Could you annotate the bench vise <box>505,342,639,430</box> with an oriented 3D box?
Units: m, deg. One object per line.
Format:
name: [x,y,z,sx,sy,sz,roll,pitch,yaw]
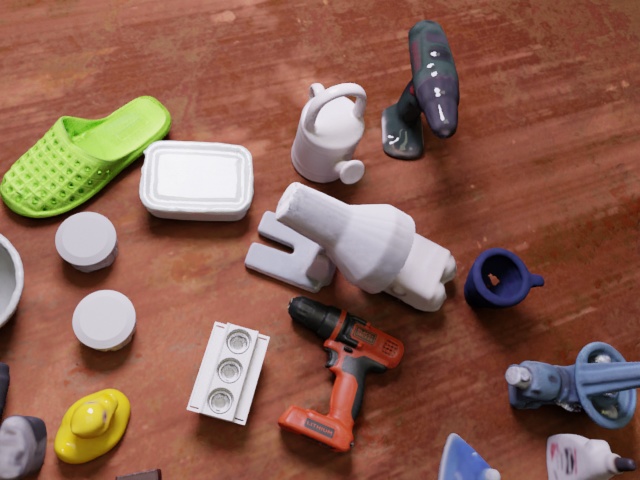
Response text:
bench vise: [0.375,0.207,0.791,0.208,0.219,0.121,-10,72,-14]

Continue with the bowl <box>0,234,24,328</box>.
bowl: [-0.472,0.067,0.759,0.167,0.074,0.167,4,69,-9]

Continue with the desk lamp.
desk lamp: [0.007,0.003,0.801,0.203,0.213,0.118,20,67,-3]

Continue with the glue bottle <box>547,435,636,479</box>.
glue bottle: [0.369,0.303,0.779,0.037,0.173,0.078,5,69,-8]

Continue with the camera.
camera: [-0.414,0.217,0.700,0.143,0.100,0.137,7,69,-8]

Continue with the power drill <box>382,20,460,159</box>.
power drill: [0.162,-0.220,0.917,0.076,0.208,0.229,3,69,-9]

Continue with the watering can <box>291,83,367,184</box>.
watering can: [0.022,-0.168,0.878,0.101,0.194,0.173,-37,80,-21]

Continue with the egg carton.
egg carton: [0.133,0.042,0.888,0.150,0.069,0.107,27,67,0]

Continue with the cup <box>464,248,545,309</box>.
cup: [0.276,0.070,0.892,0.118,0.095,0.091,4,69,-9]

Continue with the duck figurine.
duck figurine: [-0.292,0.234,0.725,0.077,0.086,0.105,41,68,6]

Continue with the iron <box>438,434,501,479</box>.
iron: [0.227,0.382,0.739,0.119,0.141,0.258,-8,71,-13]
